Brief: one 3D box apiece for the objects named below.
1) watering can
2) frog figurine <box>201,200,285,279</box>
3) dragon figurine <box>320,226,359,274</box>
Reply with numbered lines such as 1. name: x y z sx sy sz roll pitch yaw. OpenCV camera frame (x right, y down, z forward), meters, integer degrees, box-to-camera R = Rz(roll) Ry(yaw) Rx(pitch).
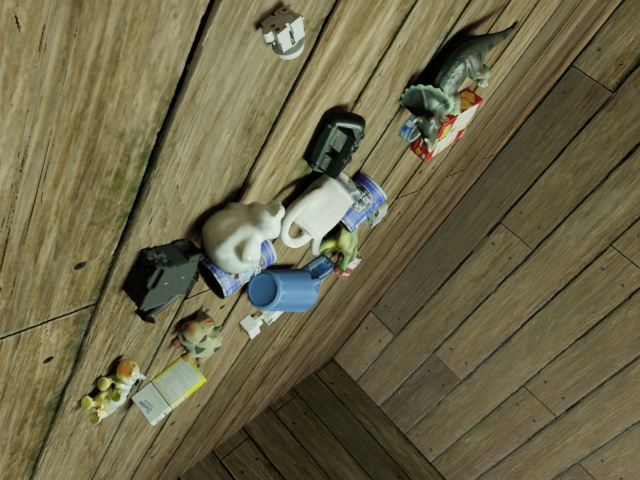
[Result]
1. watering can: 0.004 -0.064 1.275 0.224 0.105 0.344 -47 163 0
2. frog figurine: -0.141 -0.015 0.970 0.158 0.140 0.121 -33 140 25
3. dragon figurine: 0.106 -0.024 1.658 0.242 0.123 0.409 -55 172 2
